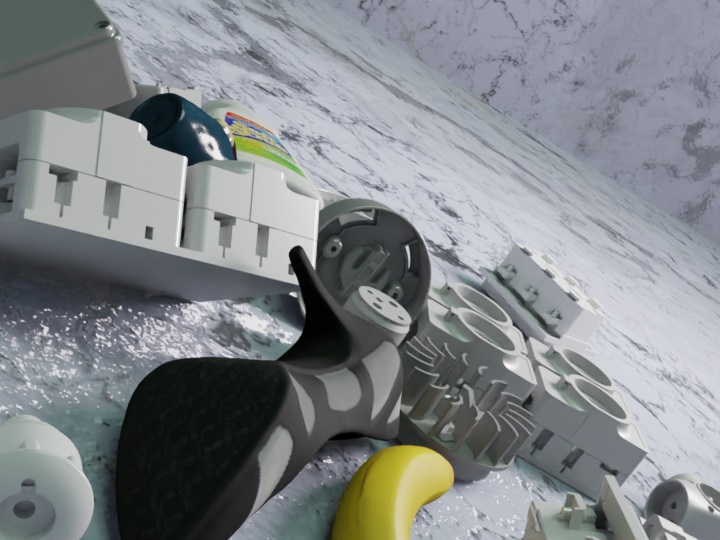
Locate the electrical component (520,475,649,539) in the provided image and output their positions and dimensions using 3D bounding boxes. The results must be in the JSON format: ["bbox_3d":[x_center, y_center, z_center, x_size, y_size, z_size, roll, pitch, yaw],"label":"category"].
[{"bbox_3d":[0.122,0.171,0.555,0.063,0.078,0.121,8,21,-7],"label":"electrical component"}]

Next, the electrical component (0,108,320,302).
[{"bbox_3d":[-0.123,-0.031,0.580,0.105,0.060,0.186,-7,-15,42],"label":"electrical component"}]

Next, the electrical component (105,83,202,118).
[{"bbox_3d":[-0.171,-0.106,0.780,0.096,0.061,0.062,8,9,20],"label":"electrical component"}]

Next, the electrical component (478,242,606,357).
[{"bbox_3d":[0.182,0.030,1.064,0.079,0.063,0.121,19,22,-39],"label":"electrical component"}]

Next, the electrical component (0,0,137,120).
[{"bbox_3d":[-0.221,-0.142,0.721,0.109,0.056,0.108,-24,44,-16],"label":"electrical component"}]

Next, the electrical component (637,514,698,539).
[{"bbox_3d":[0.192,0.189,0.649,0.057,0.058,0.078,29,17,-6],"label":"electrical component"}]

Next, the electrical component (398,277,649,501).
[{"bbox_3d":[0.117,0.083,0.800,0.186,0.060,0.105,31,17,-9],"label":"electrical component"}]

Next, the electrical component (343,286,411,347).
[{"bbox_3d":[0.002,0.045,0.703,0.045,0.055,0.045,30,17,-10],"label":"electrical component"}]

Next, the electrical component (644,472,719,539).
[{"bbox_3d":[0.248,0.178,0.804,0.077,0.044,0.079,27,17,-22],"label":"electrical component"}]

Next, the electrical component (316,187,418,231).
[{"bbox_3d":[-0.009,-0.035,0.890,0.099,0.064,0.099,30,17,-10],"label":"electrical component"}]

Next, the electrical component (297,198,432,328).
[{"bbox_3d":[0.000,0.000,0.761,0.099,0.099,0.064,27,11,-19],"label":"electrical component"}]

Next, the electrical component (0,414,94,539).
[{"bbox_3d":[-0.126,0.076,0.402,0.048,0.048,0.062,26,11,-25],"label":"electrical component"}]
